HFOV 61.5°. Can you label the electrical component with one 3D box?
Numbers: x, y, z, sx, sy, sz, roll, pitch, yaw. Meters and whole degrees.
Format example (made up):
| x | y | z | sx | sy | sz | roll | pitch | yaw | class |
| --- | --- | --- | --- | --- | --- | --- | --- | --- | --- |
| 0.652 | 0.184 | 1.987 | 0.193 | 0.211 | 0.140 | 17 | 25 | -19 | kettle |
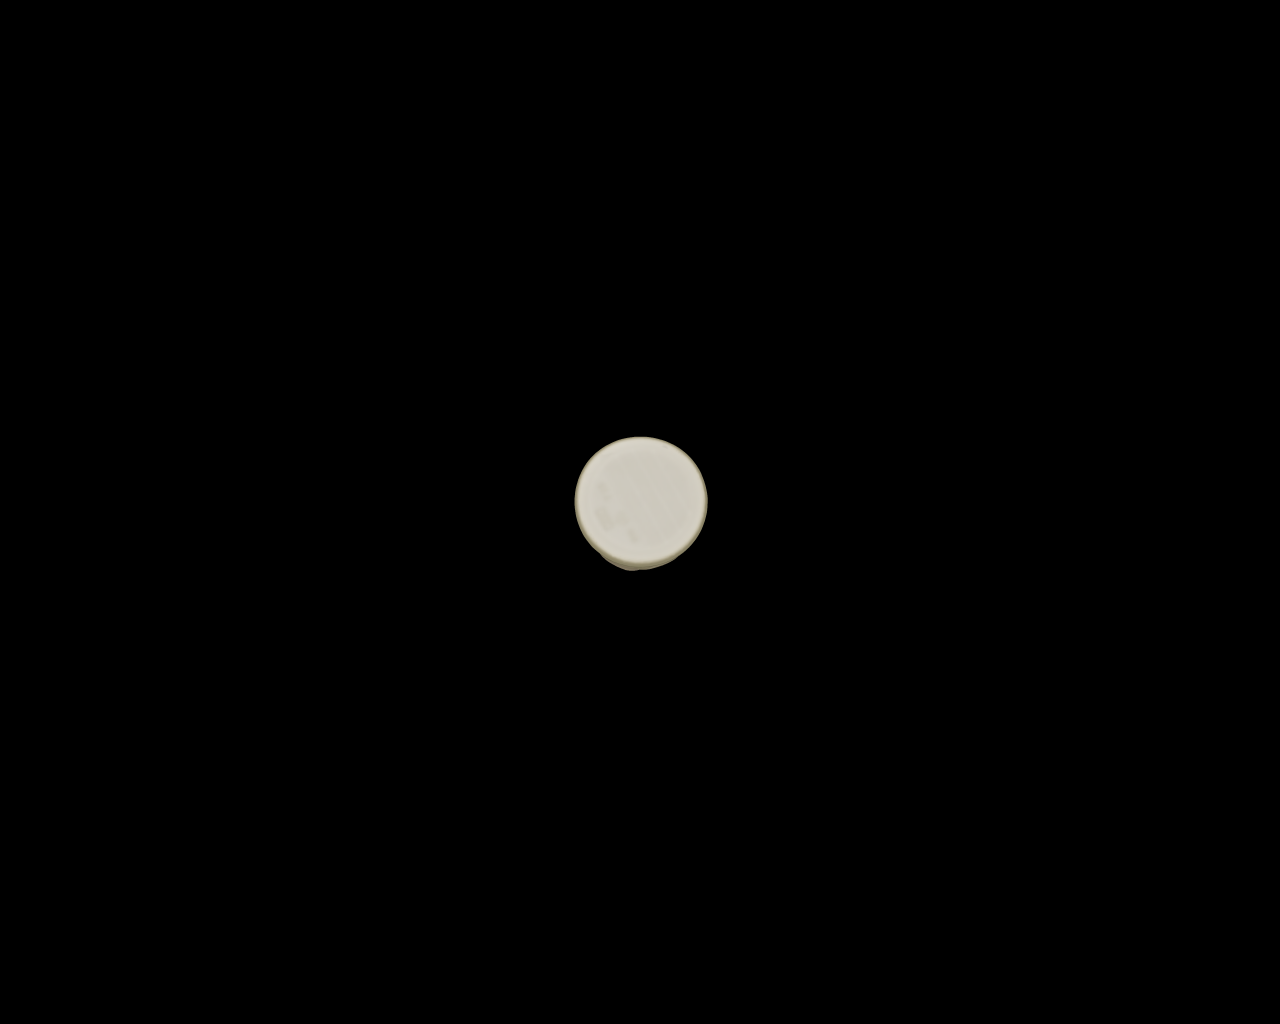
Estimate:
| x | y | z | sx | sy | sz | roll | pitch | yaw | class |
| --- | --- | --- | --- | --- | --- | --- | --- | --- | --- |
| 0.001 | -0.003 | 0.650 | 0.080 | 0.080 | 0.051 | 0 | -12 | 0 | electrical component |
